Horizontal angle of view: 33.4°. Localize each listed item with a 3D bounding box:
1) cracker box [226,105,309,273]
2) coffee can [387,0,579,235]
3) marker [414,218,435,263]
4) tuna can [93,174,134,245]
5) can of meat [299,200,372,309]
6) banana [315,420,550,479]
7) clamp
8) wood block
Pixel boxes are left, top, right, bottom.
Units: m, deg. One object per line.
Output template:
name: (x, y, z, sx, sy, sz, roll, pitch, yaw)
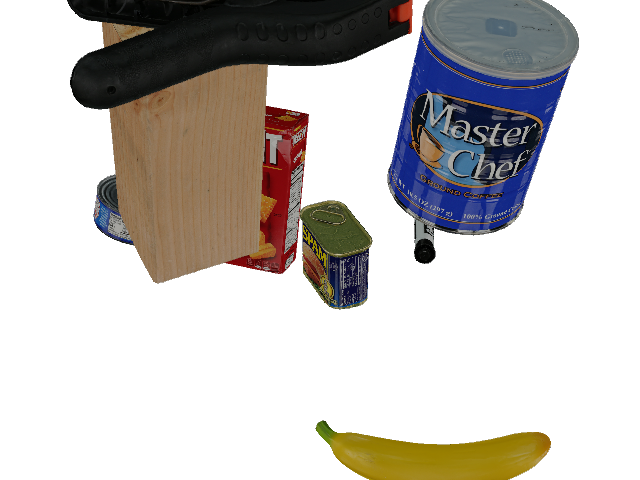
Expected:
cracker box: (-0.110, -0.073, 1.422, 0.164, 0.214, 0.072, 12, 26, 13)
coffee can: (0.108, -0.089, 0.737, 0.102, 0.140, 0.103, 5, 43, -5)
marker: (0.095, -0.004, 0.983, 0.020, 0.020, 0.121, 0, 16, 5)
tuna can: (-0.172, -0.029, 1.018, 0.086, 0.034, 0.086, 12, 29, -7)
can of meat: (0.016, 0.017, 1.214, 0.057, 0.084, 0.102, -15, 39, -19)
banana: (0.096, 0.173, 0.865, 0.197, 0.037, 0.069, 6, 38, -4)
clamp: (-0.039, -0.098, 0.493, 0.171, 0.039, 0.120, -5, 41, -1)
wood block: (-0.098, -0.077, 0.774, 0.090, 0.090, 0.206, -17, -38, -20)
